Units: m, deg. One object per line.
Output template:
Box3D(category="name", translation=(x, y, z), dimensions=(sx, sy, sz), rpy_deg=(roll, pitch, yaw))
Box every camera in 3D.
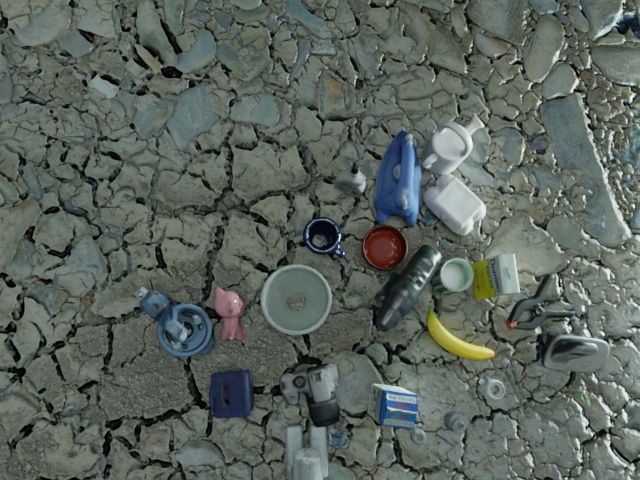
Box3D(category="camera", translation=(-0.014, 0.364, 1.325), dimensions=(0.143, 0.100, 0.137), rpy_deg=(-13, 81, -6))

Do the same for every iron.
Box3D(category="iron", translation=(0.204, -0.172, 1.409), dimensions=(0.118, 0.141, 0.258), rpy_deg=(6, 80, -3))

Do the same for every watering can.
Box3D(category="watering can", translation=(0.323, -0.241, 1.402), dimensions=(0.101, 0.194, 0.173), rpy_deg=(29, 80, 2))

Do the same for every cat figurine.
Box3D(category="cat figurine", translation=(-0.211, 0.173, 1.335), dimensions=(0.067, 0.117, 0.128), rpy_deg=(-5, 81, -4))

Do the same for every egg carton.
Box3D(category="egg carton", translation=(0.337, -0.089, 1.441), dimensions=(0.150, 0.069, 0.107), rpy_deg=(43, 80, 4))

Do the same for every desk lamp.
Box3D(category="desk lamp", translation=(-0.030, 0.520, 1.240), dimensions=(0.118, 0.213, 0.203), rpy_deg=(-2, 81, -4))

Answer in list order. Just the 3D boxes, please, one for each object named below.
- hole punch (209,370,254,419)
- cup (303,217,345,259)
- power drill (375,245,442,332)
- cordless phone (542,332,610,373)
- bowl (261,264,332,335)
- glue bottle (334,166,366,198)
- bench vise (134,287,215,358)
Box3D(category="hole punch", translation=(-0.205, 0.357, 1.318), dimensions=(0.101, 0.091, 0.109), rpy_deg=(-5, 81, -5))
Box3D(category="cup", translation=(0.013, 0.005, 1.390), dimensions=(0.118, 0.095, 0.092), rpy_deg=(43, 81, 4))
Box3D(category="power drill", translation=(0.190, 0.119, 1.325), dimensions=(0.075, 0.208, 0.230), rpy_deg=(36, 80, 3))
Box3D(category="cordless phone", translation=(0.620, 0.265, 1.342), dimensions=(0.147, 0.185, 0.094), rpy_deg=(4, 80, -3))
Box3D(category="bowl", translation=(-0.058, 0.145, 1.372), dimensions=(0.167, 0.074, 0.167), rpy_deg=(1, 80, -4))
Box3D(category="glue bottle", translation=(0.078, -0.148, 1.380), dimensions=(0.078, 0.173, 0.037), rpy_deg=(26, 80, 1))
Box3D(category="bench vise", translation=(-0.338, 0.187, 1.272), dimensions=(0.207, 0.219, 0.121), rpy_deg=(22, 80, 0))
